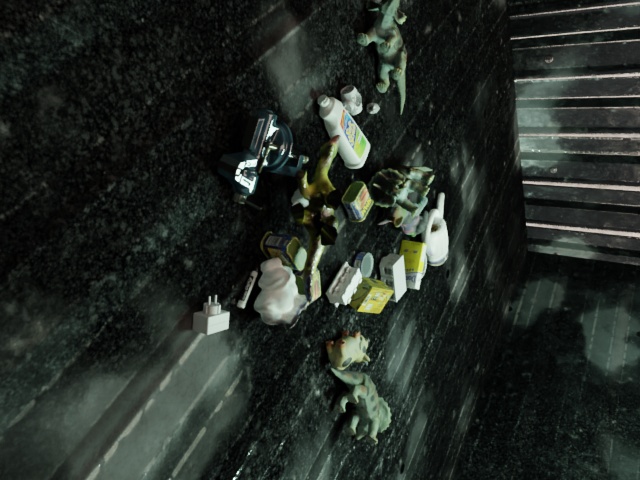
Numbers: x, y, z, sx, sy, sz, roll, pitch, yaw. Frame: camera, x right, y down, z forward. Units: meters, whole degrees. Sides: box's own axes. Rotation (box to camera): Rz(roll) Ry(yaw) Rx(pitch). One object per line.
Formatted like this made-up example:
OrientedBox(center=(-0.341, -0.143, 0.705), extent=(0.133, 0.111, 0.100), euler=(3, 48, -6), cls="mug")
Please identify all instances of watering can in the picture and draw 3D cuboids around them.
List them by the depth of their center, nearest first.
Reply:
OrientedBox(center=(0.490, -0.038, 2.165), extent=(0.104, 0.355, 0.220), euler=(2, -57, 25), cls="watering can")

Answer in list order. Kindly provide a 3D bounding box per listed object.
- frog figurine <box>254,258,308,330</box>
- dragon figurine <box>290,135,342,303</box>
OrientedBox(center=(-0.113, 0.127, 1.278), extent=(0.158, 0.139, 0.122), euler=(54, -29, -15), cls="frog figurine")
OrientedBox(center=(0.004, -0.066, 1.319), extent=(0.122, 0.244, 0.407), euler=(9, -81, 8), cls="dragon figurine")
